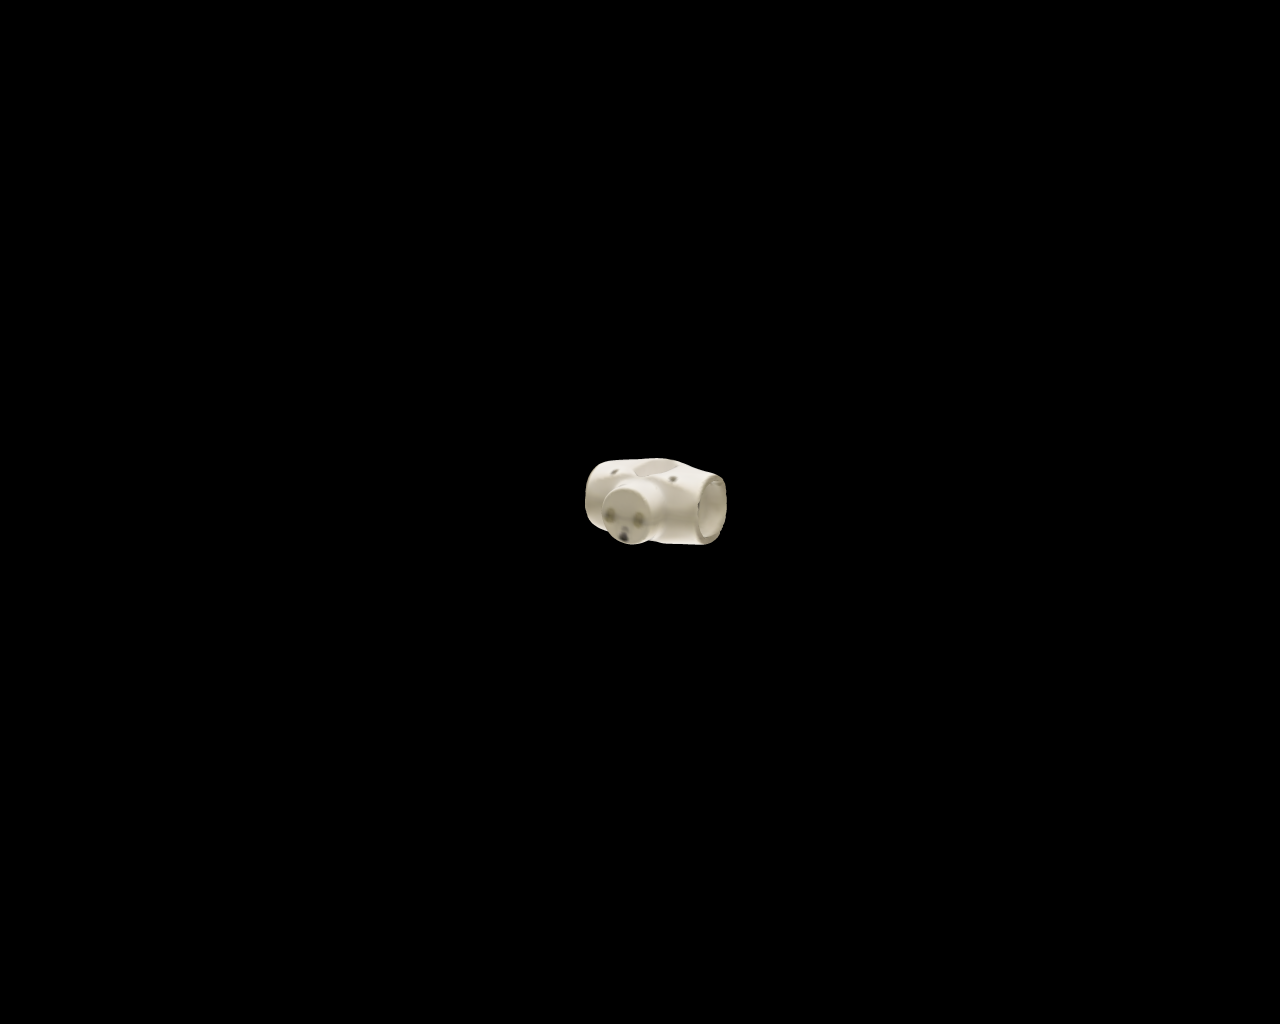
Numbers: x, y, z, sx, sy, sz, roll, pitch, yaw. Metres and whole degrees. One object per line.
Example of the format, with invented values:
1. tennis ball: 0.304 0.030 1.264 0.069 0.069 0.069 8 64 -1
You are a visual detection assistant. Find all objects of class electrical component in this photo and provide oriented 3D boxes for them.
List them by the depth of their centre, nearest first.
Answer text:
1. electrical component: 0.001 -0.003 0.650 0.077 0.043 0.079 9 19 29
